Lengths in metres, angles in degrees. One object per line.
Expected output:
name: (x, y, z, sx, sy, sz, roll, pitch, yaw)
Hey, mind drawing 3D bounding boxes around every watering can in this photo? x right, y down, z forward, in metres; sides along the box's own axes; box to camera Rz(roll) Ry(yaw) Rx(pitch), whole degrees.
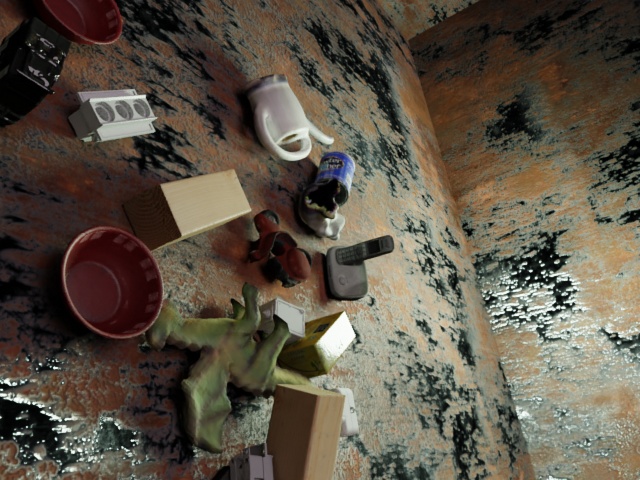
watering can: (-0.080, -0.315, 1.327, 0.224, 0.103, 0.352, 65, 29, -3)

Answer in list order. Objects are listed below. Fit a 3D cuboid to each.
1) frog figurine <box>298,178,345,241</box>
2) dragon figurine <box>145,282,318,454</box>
frog figurine: (0.004, -0.067, 1.327, 0.156, 0.123, 0.140, 92, -16, -59)
dragon figurine: (-0.140, 0.231, 0.854, 0.405, 0.121, 0.248, 55, 47, -19)
